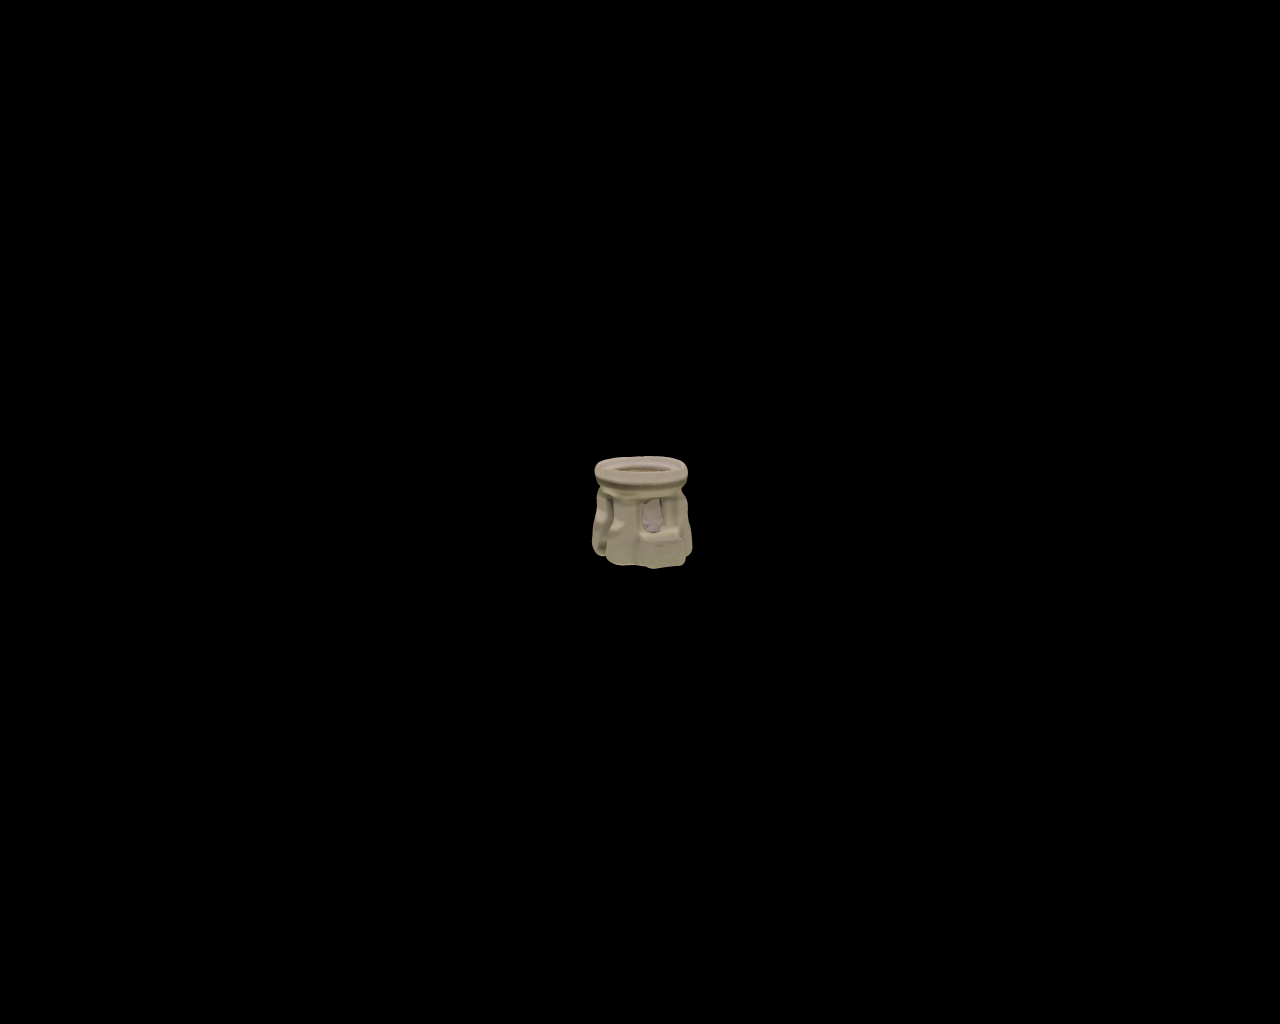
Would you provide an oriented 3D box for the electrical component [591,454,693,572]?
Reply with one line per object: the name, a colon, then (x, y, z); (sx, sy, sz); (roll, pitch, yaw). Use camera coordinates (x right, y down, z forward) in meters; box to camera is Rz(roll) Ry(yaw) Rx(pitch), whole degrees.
electrical component: (0.001, -0.003, 0.650); (0.058, 0.057, 0.078); (-6, 15, -23)
